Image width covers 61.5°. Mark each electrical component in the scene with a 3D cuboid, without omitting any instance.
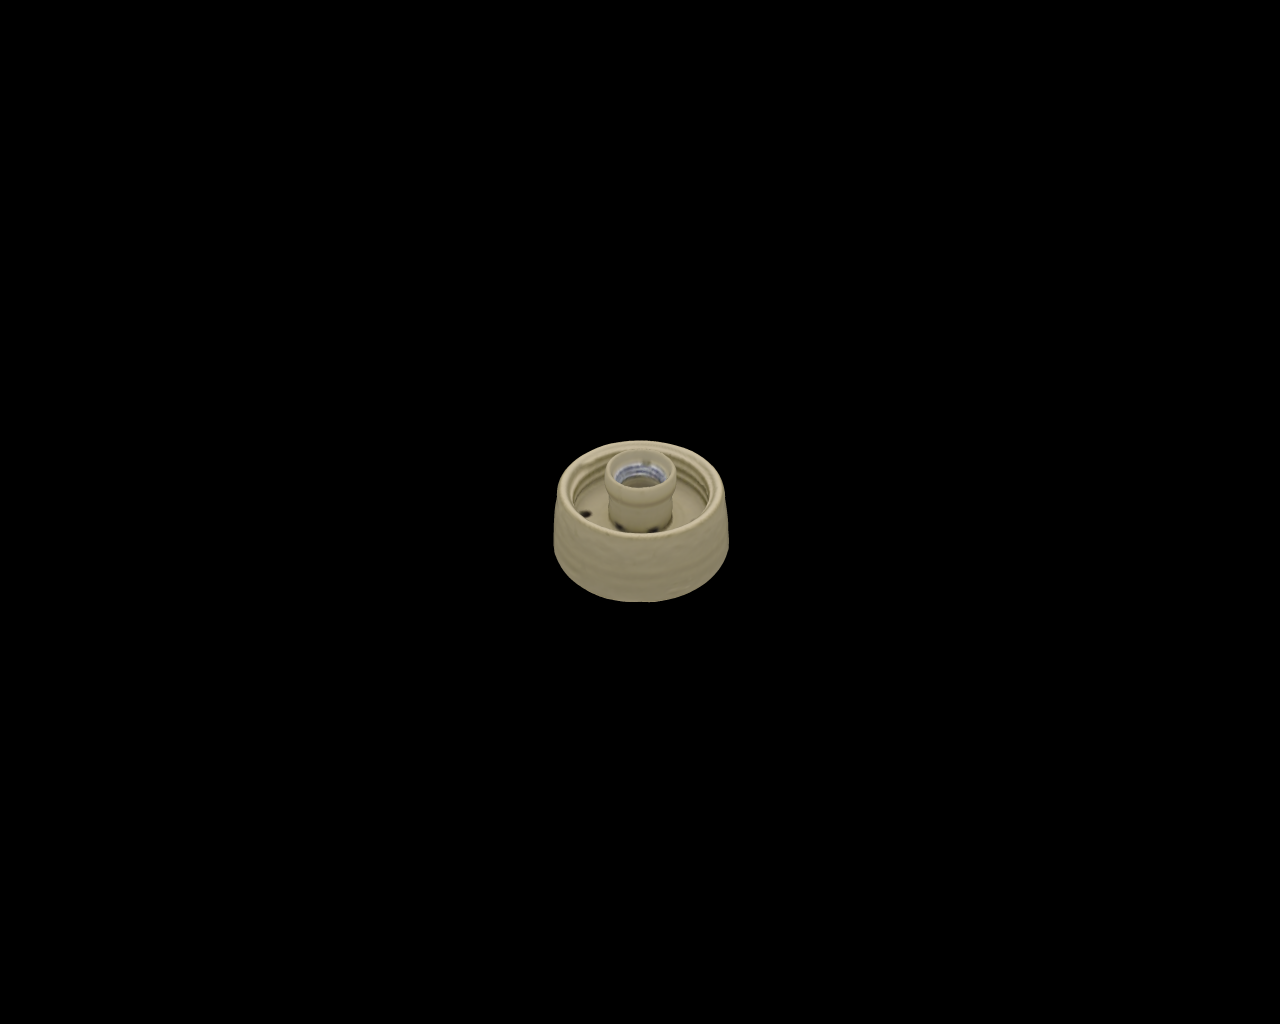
[{"bbox_3d":[0.001,-0.003,0.650,0.108,0.060,0.108,0,38,0],"label":"electrical component"}]
